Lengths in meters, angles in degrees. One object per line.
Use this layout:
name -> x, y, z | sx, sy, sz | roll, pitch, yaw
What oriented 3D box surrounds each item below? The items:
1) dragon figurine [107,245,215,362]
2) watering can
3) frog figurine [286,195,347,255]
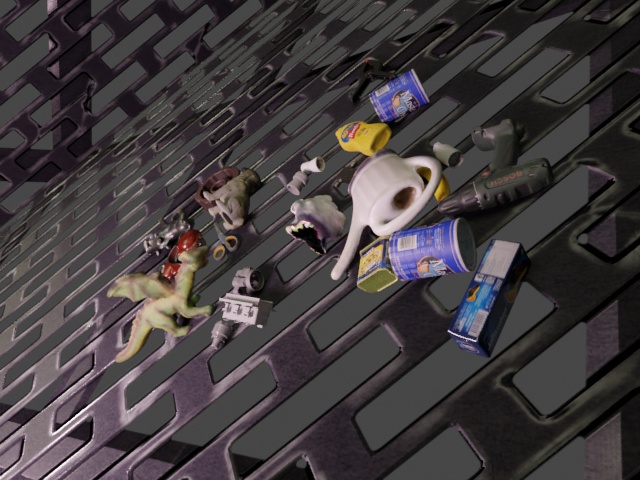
dragon figurine -> -0.432, 0.158, 1.313 | 0.410, 0.238, 0.124 | -36, 40, 2
watering can -> 0.126, -0.079, 1.191 | 0.345, 0.102, 0.229 | -42, 36, 11
frog figurine -> 0.004, -0.064, 1.270 | 0.138, 0.119, 0.163 | 20, 51, 14
